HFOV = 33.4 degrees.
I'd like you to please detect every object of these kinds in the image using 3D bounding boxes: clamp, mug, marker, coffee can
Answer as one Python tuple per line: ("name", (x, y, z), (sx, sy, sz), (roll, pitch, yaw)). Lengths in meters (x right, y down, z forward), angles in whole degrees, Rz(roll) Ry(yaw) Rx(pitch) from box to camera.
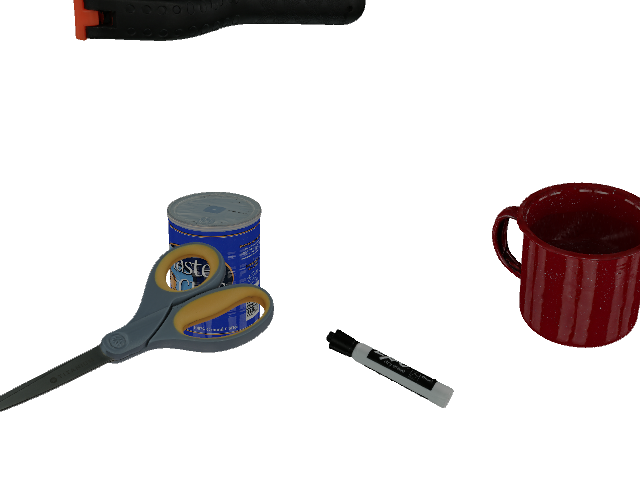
("clamp", (-0.072, -0.151, 0.654), (0.171, 0.039, 0.120), (-8, 22, -24))
("mug", (0.169, 0.015, 0.733), (0.117, 0.081, 0.093), (22, 41, 32))
("marker", (0.059, 0.111, 0.935), (0.121, 0.020, 0.020), (27, 9, 18))
("coffee can", (-0.117, 0.029, 1.186), (0.103, 0.140, 0.103), (1, 23, -1))

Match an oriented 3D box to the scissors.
("scissors", (-0.130, 0.052, 0.694), (0.201, 0.096, 0.016), (-12, -38, -19))
